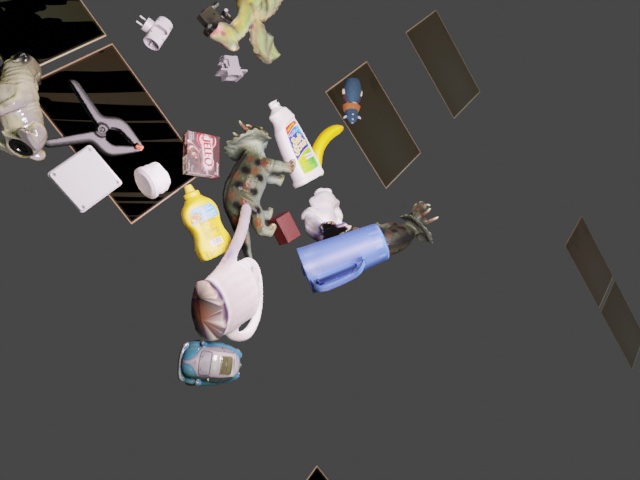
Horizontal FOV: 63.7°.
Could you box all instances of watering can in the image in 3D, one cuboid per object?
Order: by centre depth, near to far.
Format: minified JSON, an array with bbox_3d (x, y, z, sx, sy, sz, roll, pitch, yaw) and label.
[{"bbox_3d":[-0.220,0.099,1.262,0.227,0.104,0.343,-28,118,-56],"label":"watering can"}]

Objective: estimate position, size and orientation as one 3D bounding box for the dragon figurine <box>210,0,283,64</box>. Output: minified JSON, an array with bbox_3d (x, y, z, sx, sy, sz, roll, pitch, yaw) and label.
[{"bbox_3d":[-0.163,-0.632,1.479,0.417,0.122,0.238,-36,130,-49],"label":"dragon figurine"}]

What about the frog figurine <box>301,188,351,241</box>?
[{"bbox_3d":[0.005,-0.076,1.514,0.138,0.120,0.163,-6,50,-29],"label":"frog figurine"}]
